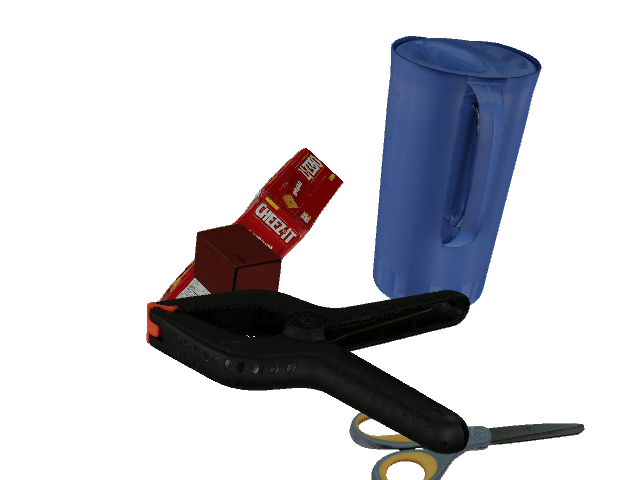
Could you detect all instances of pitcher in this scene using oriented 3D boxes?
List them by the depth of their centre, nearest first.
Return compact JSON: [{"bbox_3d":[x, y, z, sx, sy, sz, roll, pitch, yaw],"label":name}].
[{"bbox_3d":[0.117,-0.056,0.979,0.145,0.243,0.149,22,29,30],"label":"pitcher"}]

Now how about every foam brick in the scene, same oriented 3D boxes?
[{"bbox_3d":[-0.080,0.026,1.022,0.052,0.051,0.078,-11,33,-32],"label":"foam brick"}]

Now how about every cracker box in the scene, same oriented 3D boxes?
[{"bbox_3d":[-0.083,0.005,1.231,0.214,0.072,0.164,-46,5,26],"label":"cracker box"}]

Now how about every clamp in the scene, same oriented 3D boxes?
[{"bbox_3d":[-0.002,0.061,0.667,0.210,0.036,0.164,10,25,11],"label":"clamp"}]

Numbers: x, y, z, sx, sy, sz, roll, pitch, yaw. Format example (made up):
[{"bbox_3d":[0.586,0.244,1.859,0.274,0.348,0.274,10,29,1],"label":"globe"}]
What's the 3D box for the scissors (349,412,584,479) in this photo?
[{"bbox_3d":[0.124,0.177,0.879,0.201,0.016,0.096,7,42,-1],"label":"scissors"}]
